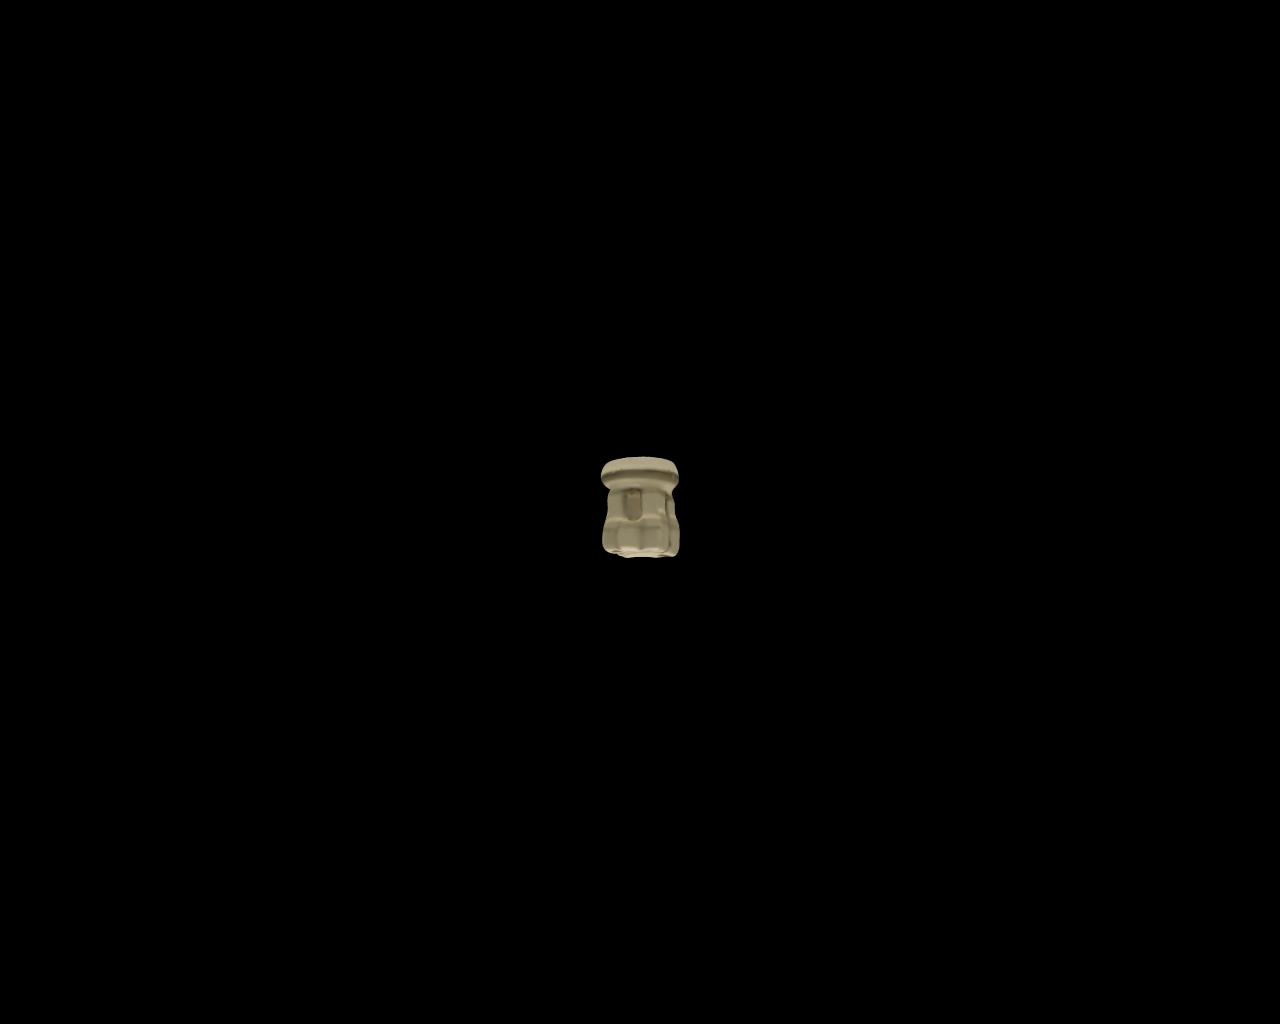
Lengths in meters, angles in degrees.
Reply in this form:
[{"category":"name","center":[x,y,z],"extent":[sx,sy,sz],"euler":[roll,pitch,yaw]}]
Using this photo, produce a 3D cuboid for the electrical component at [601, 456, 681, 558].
[{"category":"electrical component","center":[0.001,-0.003,0.650],"extent":[0.048,0.055,0.066],"euler":[-3,-10,15]}]
